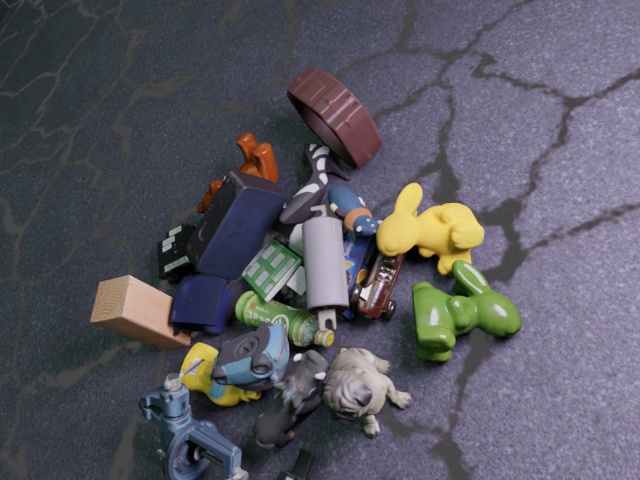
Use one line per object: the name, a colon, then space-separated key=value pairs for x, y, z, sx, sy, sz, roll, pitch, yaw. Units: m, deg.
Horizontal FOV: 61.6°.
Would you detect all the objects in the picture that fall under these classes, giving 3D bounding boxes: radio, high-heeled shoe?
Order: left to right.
radio: x=-0.183 y=-0.029 z=1.147 sx=0.073 sy=0.131 sz=0.229 roll=43 pitch=108 yaw=38
high-heeled shoe: x=-0.042 y=-0.132 z=1.161 sx=0.145 sy=0.086 sz=0.249 roll=37 pitch=48 yaw=19

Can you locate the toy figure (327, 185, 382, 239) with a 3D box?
toy figure: x=0.067 y=-0.048 z=1.031 sx=0.064 sy=0.057 sz=0.155 roll=-33 pitch=47 yaw=-2

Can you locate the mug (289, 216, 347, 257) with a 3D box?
mug: x=-0.002 y=-0.003 z=1.091 sx=0.107 sy=0.080 sz=0.109 roll=16 pitch=73 yaw=14

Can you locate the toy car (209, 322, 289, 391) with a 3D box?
toy car: x=-0.118 y=0.231 z=0.995 sx=0.162 sy=0.102 sz=0.109 roll=-25 pitch=28 yaw=15

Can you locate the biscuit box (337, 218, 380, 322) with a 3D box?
biscuit box: x=0.066 y=0.053 z=1.051 sx=0.059 sy=0.062 sz=0.202 roll=12 pitch=71 yaw=33

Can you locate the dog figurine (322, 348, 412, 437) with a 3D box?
dog figurine: x=0.046 y=0.225 z=0.884 sx=0.121 sy=0.190 sz=0.173 roll=-51 pitch=49 yaw=-5

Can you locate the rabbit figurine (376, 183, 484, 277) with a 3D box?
rabbit figurine: x=0.181 y=-0.022 z=0.954 sx=0.173 sy=0.121 sz=0.162 roll=-8 pitch=58 yaw=-8

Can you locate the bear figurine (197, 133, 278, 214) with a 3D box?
bear figurine: x=-0.195 y=-0.131 z=1.207 sx=0.196 sy=0.131 sz=0.120 roll=-33 pitch=42 yaw=-16

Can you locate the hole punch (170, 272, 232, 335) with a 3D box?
hole punch: x=-0.255 y=0.135 z=1.145 sx=0.116 sy=0.092 sz=0.142 roll=11 pitch=69 yaw=-3

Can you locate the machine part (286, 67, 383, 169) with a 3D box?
machine part: x=0.033 y=-0.263 z=1.162 sx=0.087 sy=0.201 sz=0.201 roll=-43 pitch=50 yaw=-3

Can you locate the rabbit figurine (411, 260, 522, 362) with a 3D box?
rabbit figurine: x=0.242 y=0.123 z=0.898 sx=0.170 sy=0.121 sz=0.159 roll=-4 pitch=53 yaw=8

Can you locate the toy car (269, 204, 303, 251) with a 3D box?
toy car: x=-0.088 y=-0.044 z=1.203 sx=0.073 sy=0.056 sz=0.202 roll=-52 pitch=49 yaw=3

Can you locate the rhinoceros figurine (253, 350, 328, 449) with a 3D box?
rhinoceros figurine: x=-0.053 y=0.280 z=0.955 sx=0.073 sy=0.112 sz=0.190 roll=37 pitch=94 yaw=29

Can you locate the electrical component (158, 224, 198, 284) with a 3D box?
electrical component: x=-0.333 y=0.027 z=1.304 sx=0.115 sy=0.058 sz=0.134 roll=-22 pitch=54 yaw=16

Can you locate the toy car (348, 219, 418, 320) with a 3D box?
toy car: x=0.123 y=0.051 z=0.999 sx=0.089 sy=0.053 sz=0.202 roll=27 pitch=75 yaw=-7

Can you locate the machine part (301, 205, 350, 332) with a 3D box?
machine part: x=0.009 y=0.047 z=0.986 sx=0.079 sy=0.079 sz=0.243 roll=-14 pitch=66 yaw=23

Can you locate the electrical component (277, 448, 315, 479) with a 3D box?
electrical component: x=-0.036 y=0.418 z=0.912 sx=0.075 sy=0.047 sz=0.119 roll=6 pitch=67 yaw=32

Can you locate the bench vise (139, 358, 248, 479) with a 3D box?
bench vise: x=-0.224 y=0.359 z=0.982 sx=0.241 sy=0.129 sz=0.223 roll=16 pitch=102 yaw=33
